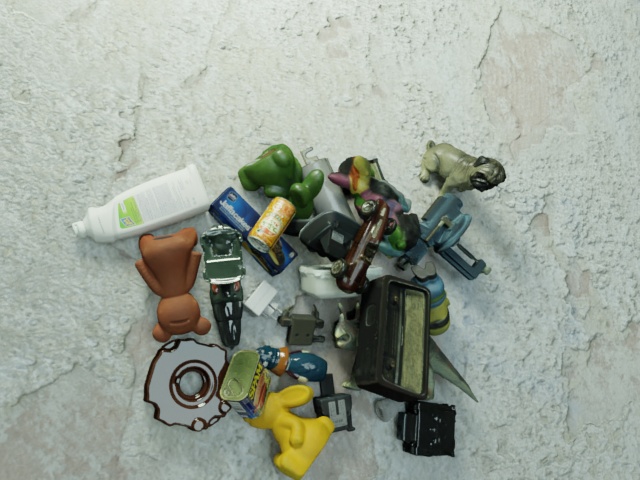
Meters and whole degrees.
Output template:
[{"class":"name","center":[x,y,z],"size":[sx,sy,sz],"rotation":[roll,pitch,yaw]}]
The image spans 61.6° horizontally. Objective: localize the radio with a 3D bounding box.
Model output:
[{"class":"radio","center":[0.145,0.189,1.052],"size":[0.131,0.073,0.229],"rotation":[23,58,-27]}]

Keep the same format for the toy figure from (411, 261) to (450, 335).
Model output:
[{"class":"toy figure","center":[0.243,0.135,1.198],"size":[0.089,0.082,0.179],"rotation":[-70,151,-45]}]

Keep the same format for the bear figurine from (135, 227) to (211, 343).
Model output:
[{"class":"bear figurine","center":[-0.275,0.084,1.021],"size":[0.120,0.132,0.195],"rotation":[-12,103,-10]}]

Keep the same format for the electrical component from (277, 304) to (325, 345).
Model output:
[{"class":"electrical component","center":[-0.038,0.178,1.130],"size":[0.102,0.045,0.078],"rotation":[0,108,-20]}]

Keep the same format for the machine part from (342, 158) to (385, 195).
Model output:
[{"class":"machine part","center":[0.092,-0.141,1.252],"size":[0.139,0.039,0.084],"rotation":[-24,97,-26]}]

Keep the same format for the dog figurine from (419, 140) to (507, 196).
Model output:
[{"class":"dog figurine","center":[0.339,-0.185,1.278],"size":[0.121,0.190,0.172],"rotation":[-43,95,-24]}]

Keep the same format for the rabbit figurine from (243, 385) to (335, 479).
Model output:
[{"class":"rabbit figurine","center":[-0.068,0.353,1.040],"size":[0.173,0.122,0.162],"rotation":[33,80,10]}]

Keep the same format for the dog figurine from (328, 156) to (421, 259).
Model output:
[{"class":"dog figurine","center":[0.113,-0.082,1.154],"size":[0.219,0.108,0.192],"rotation":[40,28,-39]}]

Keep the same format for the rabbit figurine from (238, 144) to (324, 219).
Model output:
[{"class":"rabbit figurine","center":[-0.060,-0.116,1.136],"size":[0.121,0.159,0.170],"rotation":[-46,113,-33]}]

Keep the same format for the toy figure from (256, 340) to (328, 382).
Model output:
[{"class":"toy figure","center":[-0.061,0.252,1.095],"size":[0.154,0.064,0.057],"rotation":[17,111,-14]}]

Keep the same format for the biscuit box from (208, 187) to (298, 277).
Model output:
[{"class":"biscuit box","center":[-0.141,-0.016,1.116],"size":[0.202,0.059,0.063],"rotation":[45,67,-8]}]

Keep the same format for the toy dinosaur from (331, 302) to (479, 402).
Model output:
[{"class":"toy dinosaur","center":[0.177,0.243,1.169],"size":[0.405,0.131,0.192],"rotation":[14,74,-26]}]

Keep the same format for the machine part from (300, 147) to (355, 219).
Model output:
[{"class":"machine part","center":[0.016,-0.090,1.187],"size":[0.079,0.079,0.243],"rotation":[-25,90,-25]}]

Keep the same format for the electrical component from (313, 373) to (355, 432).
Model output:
[{"class":"electrical component","center":[0.027,0.340,1.119],"size":[0.075,0.048,0.119],"rotation":[1,81,-23]}]

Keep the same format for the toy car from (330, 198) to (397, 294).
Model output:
[{"class":"toy car","center":[0.092,0.012,1.055],"size":[0.089,0.053,0.202],"rotation":[39,72,-36]}]

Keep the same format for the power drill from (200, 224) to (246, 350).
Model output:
[{"class":"power drill","center":[-0.174,0.076,1.005],"size":[0.086,0.207,0.232],"rotation":[-7,70,-5]}]

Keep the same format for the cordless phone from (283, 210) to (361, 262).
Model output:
[{"class":"cordless phone","center":[-0.002,-0.004,1.125],"size":[0.146,0.184,0.088],"rotation":[27,74,-42]}]

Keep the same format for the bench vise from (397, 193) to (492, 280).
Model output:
[{"class":"bench vise","center":[0.296,0.018,1.261],"size":[0.240,0.129,0.223],"rotation":[40,70,-6]}]

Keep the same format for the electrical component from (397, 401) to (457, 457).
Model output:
[{"class":"electrical component","center":[0.233,0.414,1.183],"size":[0.134,0.058,0.115],"rotation":[10,74,-21]}]

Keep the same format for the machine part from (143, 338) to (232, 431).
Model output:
[{"class":"machine part","center":[-0.244,0.271,1.017],"size":[0.179,0.056,0.179],"rotation":[5,76,-21]}]
